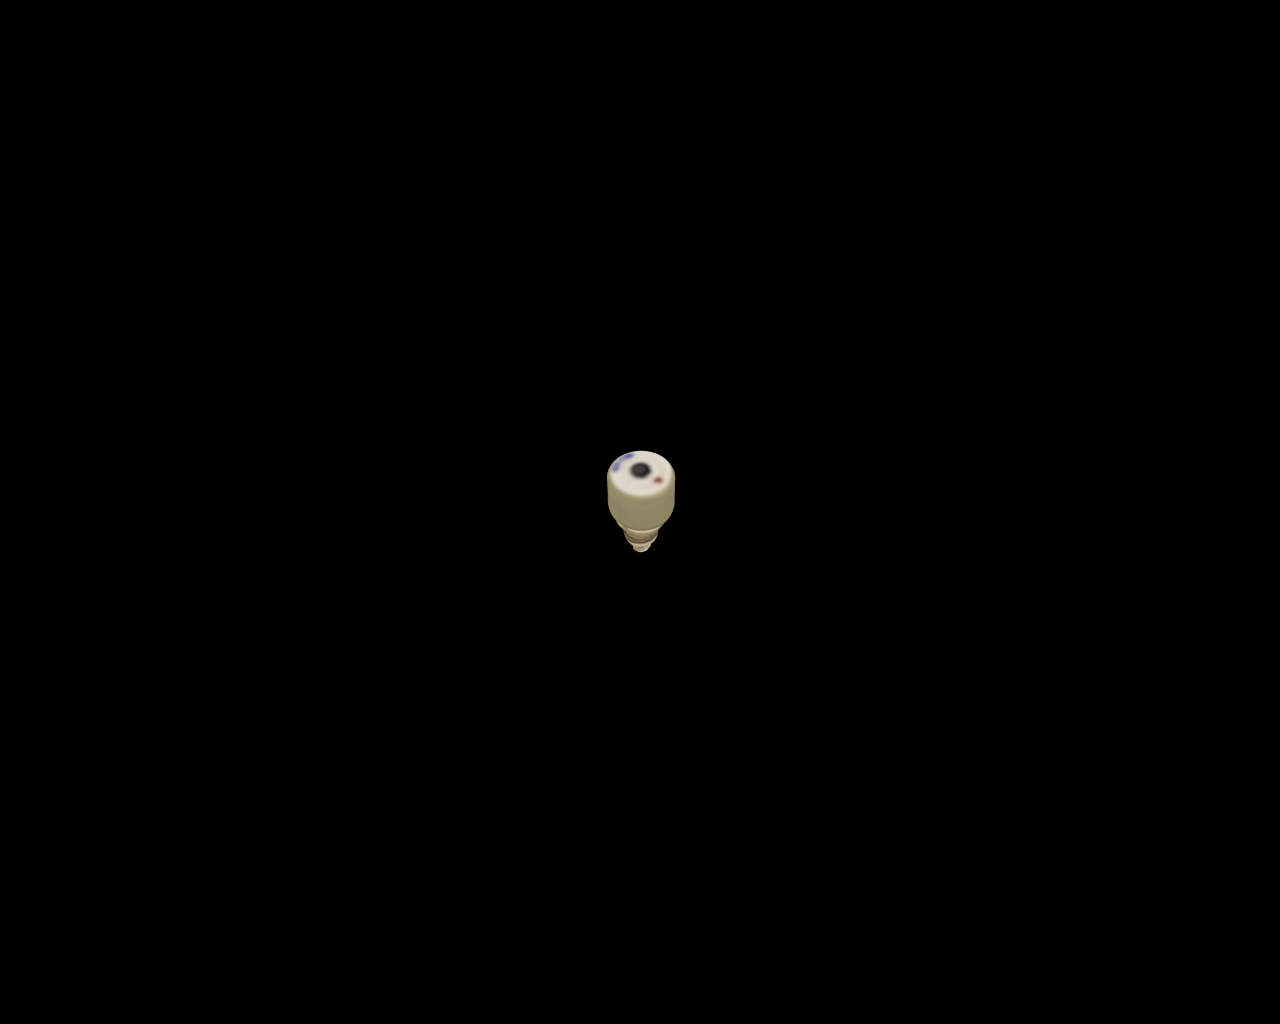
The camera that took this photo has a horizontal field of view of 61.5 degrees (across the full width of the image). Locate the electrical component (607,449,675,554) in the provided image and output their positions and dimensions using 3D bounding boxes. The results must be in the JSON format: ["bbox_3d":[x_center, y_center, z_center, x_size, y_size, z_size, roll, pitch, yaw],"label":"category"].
[{"bbox_3d":[0.001,-0.003,0.650,0.040,0.040,0.078,0,-39,0],"label":"electrical component"}]
